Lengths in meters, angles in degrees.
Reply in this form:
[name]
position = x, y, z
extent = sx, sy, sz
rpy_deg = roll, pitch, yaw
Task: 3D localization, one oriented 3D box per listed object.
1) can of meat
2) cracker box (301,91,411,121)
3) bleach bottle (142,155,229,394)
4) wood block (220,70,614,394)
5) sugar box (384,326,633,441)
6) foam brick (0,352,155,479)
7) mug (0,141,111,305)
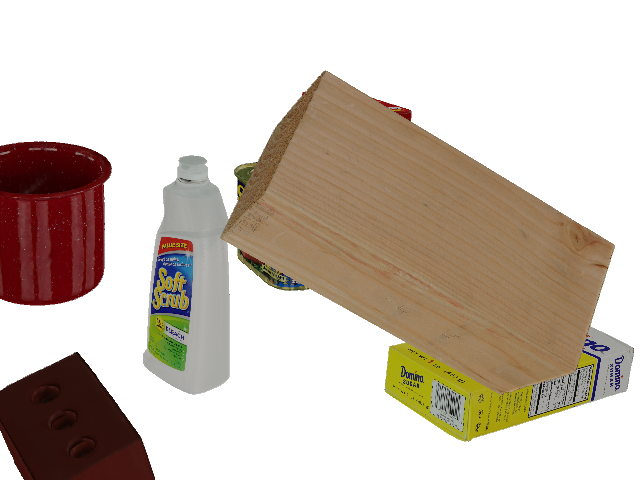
[can of meat]
position = -0.034, -0.013, 0.918
extent = 0.057, 0.084, 0.102
rpy_deg = -11, 27, -27
[cracker box]
position = 0.031, -0.066, 1.117
extent = 0.072, 0.164, 0.214
rpy_deg = -3, 14, -12
[bleach bottle]
position = -0.139, 0.031, 1.117
extent = 0.067, 0.251, 0.103
rpy_deg = -20, 34, -41
[wood block]
position = 0.058, 0.001, 0.643
extent = 0.206, 0.090, 0.090
rpy_deg = 29, -26, -11
[sugar box]
position = 0.147, 0.098, 0.821
extent = 0.175, 0.048, 0.093
rpy_deg = -12, 25, -34
[foam brick]
position = -0.123, 0.106, 0.533
extent = 0.052, 0.051, 0.078
rpy_deg = -26, 42, -24
[mug]
position = -0.193, -0.008, 0.690
extent = 0.117, 0.081, 0.093
rpy_deg = -13, 31, -31
